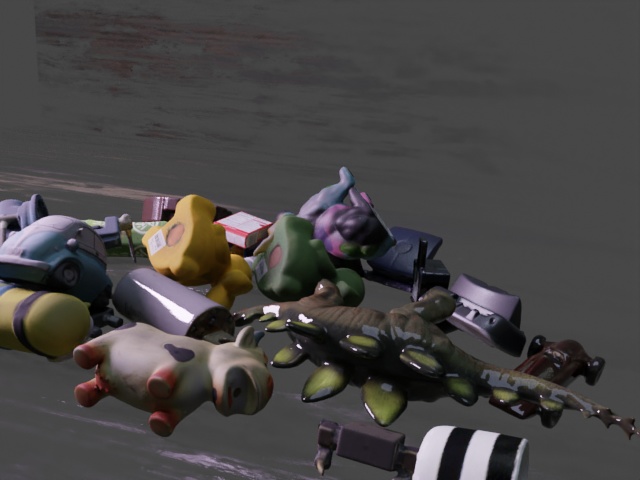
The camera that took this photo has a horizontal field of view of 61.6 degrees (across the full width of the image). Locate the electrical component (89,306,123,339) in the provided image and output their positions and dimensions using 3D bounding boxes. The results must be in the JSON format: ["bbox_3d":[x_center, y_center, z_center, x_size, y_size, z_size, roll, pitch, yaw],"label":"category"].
[{"bbox_3d":[-0.311,0.106,0.712,0.094,0.021,0.063,13,19,25],"label":"electrical component"}]

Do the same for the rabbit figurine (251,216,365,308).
[{"bbox_3d":[0.005,0.058,0.800,0.170,0.121,0.159,22,17,-28],"label":"rabbit figurine"}]

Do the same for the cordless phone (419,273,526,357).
[{"bbox_3d":[0.168,0.124,0.725,0.184,0.088,0.147,-17,24,-27],"label":"cordless phone"}]

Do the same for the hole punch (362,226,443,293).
[{"bbox_3d":[0.155,0.035,0.983,0.142,0.092,0.116,19,24,30],"label":"hole punch"}]

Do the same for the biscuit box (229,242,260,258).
[{"bbox_3d":[-0.160,0.018,0.991,0.059,0.062,0.202,18,21,33],"label":"biscuit box"}]

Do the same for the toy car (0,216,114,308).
[{"bbox_3d":[-0.328,0.023,0.692,0.109,0.103,0.161,6,-18,19],"label":"toy car"}]

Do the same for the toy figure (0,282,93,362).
[{"bbox_3d":[-0.355,0.092,0.628,0.180,0.082,0.089,11,-14,14],"label":"toy figure"}]

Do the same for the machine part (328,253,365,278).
[{"bbox_3d":[0.030,0.031,0.999,0.039,0.084,0.139,-32,25,-28],"label":"machine part"}]

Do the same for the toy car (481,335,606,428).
[{"bbox_3d":[0.269,0.160,0.644,0.202,0.053,0.089,-10,24,-44],"label":"toy car"}]

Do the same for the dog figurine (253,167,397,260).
[{"bbox_3d":[-0.002,-0.003,0.908,0.108,0.219,0.192,41,18,-46],"label":"dog figurine"}]

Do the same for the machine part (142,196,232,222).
[{"bbox_3d":[-0.271,-0.046,1.092,0.179,0.056,0.179,8,-6,1],"label":"machine part"}]

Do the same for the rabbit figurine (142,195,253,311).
[{"bbox_3d":[-0.158,0.036,0.813,0.163,0.122,0.173,47,2,41],"label":"rabbit figurine"}]

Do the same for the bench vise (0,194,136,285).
[{"bbox_3d":[-0.400,0.009,0.795,0.241,0.128,0.224,-12,33,-18],"label":"bench vise"}]

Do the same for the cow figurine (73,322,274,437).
[{"bbox_3d":[-0.138,0.136,0.558,0.195,0.085,0.127,9,22,20],"label":"cow figurine"}]

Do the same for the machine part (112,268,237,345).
[{"bbox_3d":[-0.191,0.094,0.689,0.244,0.079,0.079,19,21,38],"label":"machine part"}]

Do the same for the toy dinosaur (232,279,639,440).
[{"bbox_3d":[0.082,0.126,0.593,0.472,0.105,0.198,4,13,25],"label":"toy dinosaur"}]

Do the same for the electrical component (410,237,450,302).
[{"bbox_3d":[0.176,0.055,0.857,0.048,0.119,0.075,4,13,-2],"label":"electrical component"}]

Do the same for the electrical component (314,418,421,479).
[{"bbox_3d":[0.041,0.192,0.482,0.102,0.045,0.078,11,-12,12],"label":"electrical component"}]
